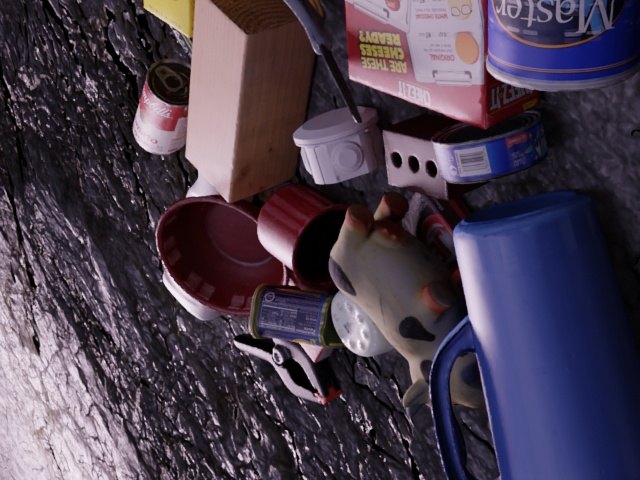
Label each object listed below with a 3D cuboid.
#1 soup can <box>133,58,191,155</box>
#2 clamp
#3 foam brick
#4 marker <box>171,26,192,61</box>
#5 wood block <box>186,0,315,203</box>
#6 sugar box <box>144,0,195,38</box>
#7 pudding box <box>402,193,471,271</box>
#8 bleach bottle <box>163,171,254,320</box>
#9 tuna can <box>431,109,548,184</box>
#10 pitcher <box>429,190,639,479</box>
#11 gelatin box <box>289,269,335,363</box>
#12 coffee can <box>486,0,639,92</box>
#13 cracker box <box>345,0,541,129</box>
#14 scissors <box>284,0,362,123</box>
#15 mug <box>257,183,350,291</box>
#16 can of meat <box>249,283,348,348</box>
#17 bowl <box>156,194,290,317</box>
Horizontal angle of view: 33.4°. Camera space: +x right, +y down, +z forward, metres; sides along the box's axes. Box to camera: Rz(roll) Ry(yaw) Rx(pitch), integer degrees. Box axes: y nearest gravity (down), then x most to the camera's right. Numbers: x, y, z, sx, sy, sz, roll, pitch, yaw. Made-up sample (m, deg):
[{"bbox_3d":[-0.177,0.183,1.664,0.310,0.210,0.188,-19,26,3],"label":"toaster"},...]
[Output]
[{"bbox_3d":[-0.179,-0.155,1.252,0.068,0.068,0.102,56,148,16],"label":"soup can"},{"bbox_3d":[-0.043,0.135,1.265,0.171,0.039,0.120,52,147,22],"label":"clamp"},{"bbox_3d":[0.098,-0.072,0.905,0.078,0.051,0.053,20,126,50],"label":"foam brick"},{"bbox_3d":[-0.152,-0.228,1.208,0.121,0.020,0.020,59,148,11],"label":"marker"},{"bbox_3d":[-0.070,-0.152,1.069,0.091,0.090,0.206,45,143,31],"label":"wood block"},{"bbox_3d":[-0.147,-0.313,1.120,0.093,0.048,0.176,36,139,35],"label":"sugar box"},{"bbox_3d":[0.103,0.011,0.963,0.090,0.039,0.114,56,147,16],"label":"pudding box"},{"bbox_3d":[-0.129,-0.022,1.271,0.103,0.067,0.251,44,140,29],"label":"bleach bottle"},{"bbox_3d":[0.131,-0.072,0.822,0.086,0.086,0.034,7,117,55],"label":"tuna can"},{"bbox_3d":[0.171,0.093,0.822,0.145,0.149,0.243,-4,104,58],"label":"pitcher"},{"bbox_3d":[-0.012,0.082,1.191,0.089,0.030,0.073,52,145,21],"label":"gelatin box"},{"bbox_3d":[0.160,-0.180,0.692,0.103,0.102,0.140,28,132,46],"label":"coffee can"},{"bbox_3d":[0.091,-0.211,0.807,0.164,0.072,0.214,30,135,46],"label":"cracker box"},{"bbox_3d":[-0.012,-0.184,0.903,0.096,0.016,0.202,41,-157,-38],"label":"scissors"},{"bbox_3d":[-0.007,0.001,1.083,0.082,0.093,0.117,35,154,47],"label":"mug"},{"bbox_3d":[-0.010,0.079,1.096,0.084,0.102,0.057,7,89,28],"label":"can of meat"},{"bbox_3d":[-0.098,0.006,1.183,0.162,0.055,0.162,14,129,17],"label":"bowl"}]
